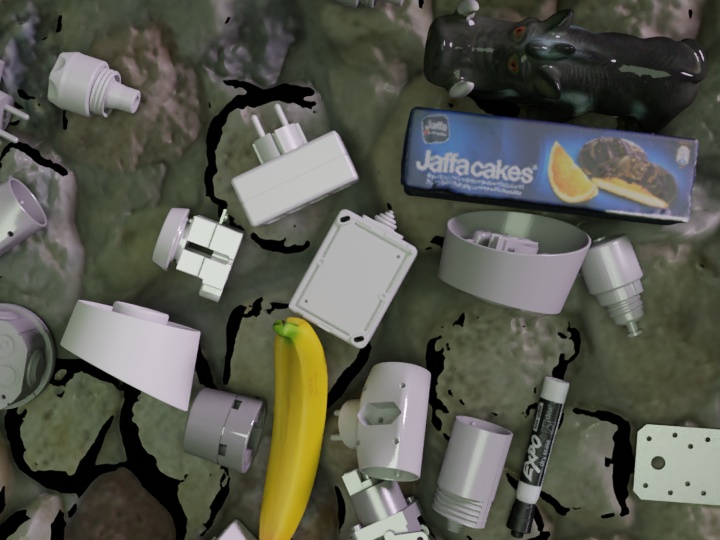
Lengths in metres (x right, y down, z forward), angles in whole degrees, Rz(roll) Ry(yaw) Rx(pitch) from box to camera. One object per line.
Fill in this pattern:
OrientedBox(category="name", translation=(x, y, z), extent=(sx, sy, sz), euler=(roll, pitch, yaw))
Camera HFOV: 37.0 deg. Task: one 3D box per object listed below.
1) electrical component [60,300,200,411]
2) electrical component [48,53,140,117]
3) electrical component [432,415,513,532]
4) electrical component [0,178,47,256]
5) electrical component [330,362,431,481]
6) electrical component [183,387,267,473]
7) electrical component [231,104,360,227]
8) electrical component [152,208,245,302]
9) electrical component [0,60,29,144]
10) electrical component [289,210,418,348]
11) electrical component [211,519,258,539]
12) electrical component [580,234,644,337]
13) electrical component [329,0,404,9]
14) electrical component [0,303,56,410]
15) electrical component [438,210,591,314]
OrientedBox(category="electrical component", translation=(-0.164, 0.058, 0.770), extent=(0.099, 0.099, 0.064), euler=(15, 87, 3))
OrientedBox(category="electrical component", translation=(-0.193, -0.132, 0.789), extent=(0.062, 0.043, 0.043), euler=(18, 93, 1))
OrientedBox(category="electrical component", translation=(0.080, 0.152, 0.785), extent=(0.043, 0.043, 0.081), euler=(16, 93, 3))
OrientedBox(category="electrical component", translation=(-0.287, -0.045, 0.798), extent=(0.077, 0.043, 0.079), euler=(-33, 90, 4))
OrientedBox(category="electrical component", translation=(0.011, 0.111, 0.783), extent=(0.079, 0.043, 0.077), euler=(-9, 62, 36))
OrientedBox(category="electrical component", translation=(-0.099, 0.116, 0.789), extent=(0.047, 0.055, 0.055), euler=(15, 93, 6))
OrientedBox(category="electrical component", translation=(-0.054, -0.082, 0.781), extent=(0.083, 0.047, 0.075), euler=(-25, 91, 4))
OrientedBox(category="electrical component", translation=(-0.119, -0.017, 0.789), extent=(0.055, 0.048, 0.066), euler=(20, 93, -5))
OrientedBox(category="electrical component", translation=(-0.284, -0.121, 0.794), extent=(0.079, 0.044, 0.077), euler=(27, 94, 2))
OrientedBox(category="electrical component", translation=(0.000, 0.000, 0.774), extent=(0.062, 0.061, 0.096), euler=(29, 93, 3))
OrientedBox(category="electrical component", translation=(-0.117, 0.244, 0.769), extent=(0.109, 0.109, 0.056), euler=(-45, 87, 4))
OrientedBox(category="electrical component", translation=(0.184, 0.010, 0.774), extent=(0.040, 0.040, 0.078), euler=(-21, 91, 4))
OrientedBox(category="electrical component", translation=(0.003, -0.208, 0.774), extent=(0.062, 0.043, 0.043), euler=(20, 94, 1))
OrientedBox(category="electrical component", translation=(-0.272, 0.066, 0.798), extent=(0.080, 0.051, 0.080), euler=(0, 92, 4))
OrientedBox(category="electrical component", translation=(0.105, -0.008, 0.752), extent=(0.099, 0.099, 0.064), euler=(16, 100, 3))
